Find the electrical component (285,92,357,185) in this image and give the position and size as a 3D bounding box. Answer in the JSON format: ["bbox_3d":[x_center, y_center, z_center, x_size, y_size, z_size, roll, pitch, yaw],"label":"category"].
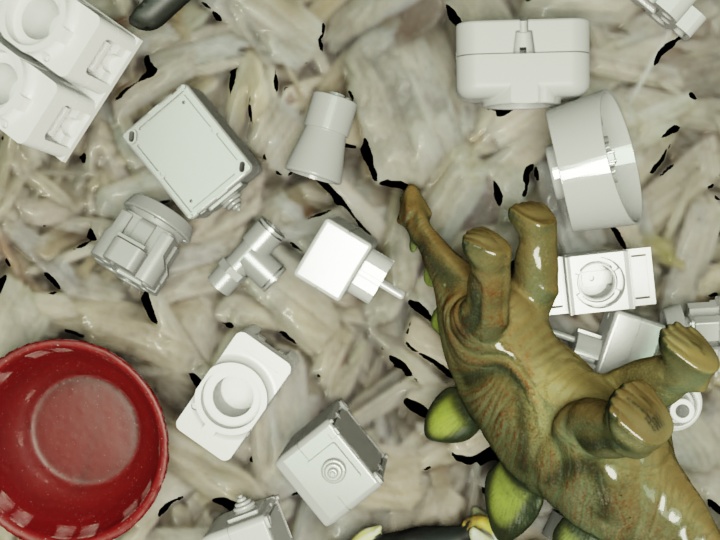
[{"bbox_3d":[-0.027,-0.101,0.809,0.044,0.044,0.065,16,90,3],"label":"electrical component"}]

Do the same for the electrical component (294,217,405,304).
[{"bbox_3d":[0.000,0.000,0.791,0.076,0.083,0.047,31,96,2],"label":"electrical component"}]

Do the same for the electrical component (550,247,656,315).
[{"bbox_3d":[0.172,0.007,0.789,0.081,0.064,0.042,-6,93,4],"label":"electrical component"}]

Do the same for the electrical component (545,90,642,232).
[{"bbox_3d":[0.168,-0.076,0.769,0.064,0.099,0.099,-13,93,11],"label":"electrical component"}]

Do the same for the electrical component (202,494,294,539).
[{"bbox_3d":[-0.083,0.220,0.824,0.061,0.062,0.096,-21,92,5],"label":"electrical component"}]

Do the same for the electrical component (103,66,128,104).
[{"bbox_3d":[-0.210,-0.145,0.817,0.045,0.045,0.055,36,96,1],"label":"electrical component"}]

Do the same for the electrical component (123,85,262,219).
[{"bbox_3d":[-0.119,-0.082,0.806,0.062,0.061,0.096,-39,90,6],"label":"electrical component"}]

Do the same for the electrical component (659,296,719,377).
[{"bbox_3d":[0.252,0.048,0.792,0.055,0.048,0.066,-4,116,6],"label":"electrical component"}]

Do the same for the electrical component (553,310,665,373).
[{"bbox_3d":[0.174,0.066,0.801,0.076,0.047,0.083,18,95,3],"label":"electrical component"}]

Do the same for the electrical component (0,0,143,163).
[{"bbox_3d":[-0.266,-0.177,0.783,0.186,0.060,0.105,36,96,20],"label":"electrical component"}]

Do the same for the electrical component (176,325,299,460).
[{"bbox_3d":[-0.093,0.093,0.819,0.050,0.056,0.089,35,96,1],"label":"electrical component"}]

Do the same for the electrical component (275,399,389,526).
[{"bbox_3d":[-0.023,0.145,0.796,0.061,0.096,0.061,-39,90,6],"label":"electrical component"}]

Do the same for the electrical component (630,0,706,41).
[{"bbox_3d":[0.225,-0.213,0.773,0.078,0.058,0.057,40,99,1],"label":"electrical component"}]

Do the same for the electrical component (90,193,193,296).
[{"bbox_3d":[-0.163,-0.020,0.811,0.058,0.078,0.057,29,77,2],"label":"electrical component"}]

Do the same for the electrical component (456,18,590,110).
[{"bbox_3d":[0.118,-0.149,0.787,0.095,0.054,0.059,-1,93,4],"label":"electrical component"}]

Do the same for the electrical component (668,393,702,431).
[{"bbox_3d":[0.230,0.098,0.791,0.048,0.062,0.048,0,94,4],"label":"electrical component"}]
